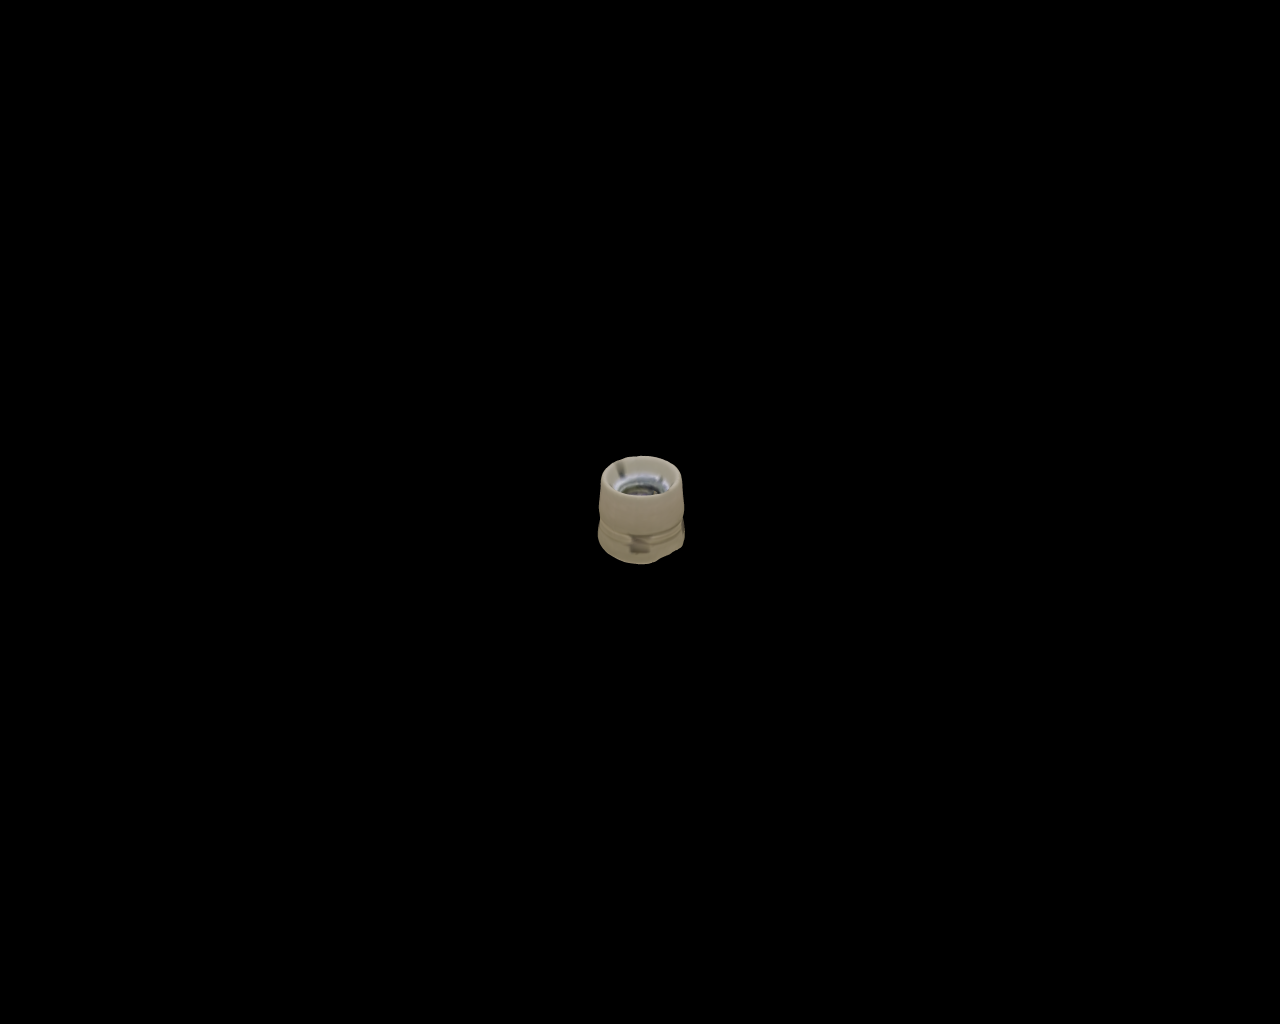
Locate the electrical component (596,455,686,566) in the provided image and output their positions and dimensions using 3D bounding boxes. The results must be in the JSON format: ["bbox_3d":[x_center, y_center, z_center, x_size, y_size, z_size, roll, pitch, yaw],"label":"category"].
[{"bbox_3d":[0.001,-0.003,0.650,0.055,0.047,0.055,0,34,0],"label":"electrical component"}]
